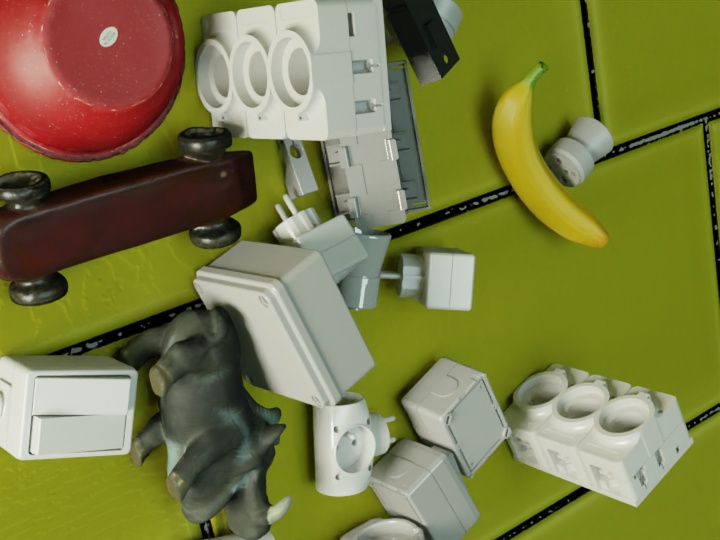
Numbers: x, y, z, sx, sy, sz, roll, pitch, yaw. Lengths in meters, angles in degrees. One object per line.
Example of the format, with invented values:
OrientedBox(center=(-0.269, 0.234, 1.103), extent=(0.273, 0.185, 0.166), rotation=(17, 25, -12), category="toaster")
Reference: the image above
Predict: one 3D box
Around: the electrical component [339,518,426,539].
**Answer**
OrientedBox(center=(0.027, 0.249, 0.906), extent=(0.054, 0.095, 0.059), rotation=(-22, 109, -32), category="electrical component")

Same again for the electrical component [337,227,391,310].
OrientedBox(center=(0.000, 0.000, 0.884), extent=(0.044, 0.044, 0.065), rotation=(0, 102, -36), category="electrical component")

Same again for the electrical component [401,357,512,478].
OrientedBox(center=(0.086, 0.134, 0.958), extent=(0.062, 0.061, 0.096), rotation=(-44, 128, -24), category="electrical component")

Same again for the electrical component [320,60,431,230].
OrientedBox(center=(0.008, -0.098, 0.853), extent=(0.079, 0.063, 0.121), rotation=(-9, 106, 6), category="electrical component")

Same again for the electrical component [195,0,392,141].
OrientedBox(center=(-0.051, -0.139, 0.756), extent=(0.062, 0.150, 0.089), rotation=(-13, 104, -36), category="electrical component")

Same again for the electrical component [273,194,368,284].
OrientedBox(center=(-0.042, -0.023, 0.839), extent=(0.047, 0.066, 0.076), rotation=(-28, 84, -30), category="electrical component")

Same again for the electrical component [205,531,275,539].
OrientedBox(center=(-0.108, 0.229, 0.836), extent=(0.081, 0.043, 0.043), rotation=(-4, 99, -36), category="electrical component")

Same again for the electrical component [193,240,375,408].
OrientedBox(center=(-0.057, 0.038, 0.805), extent=(0.056, 0.109, 0.108), rotation=(-40, 118, -28), category="electrical component")

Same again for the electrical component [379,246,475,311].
OrientedBox(center=(0.052, 0.005, 0.913), extent=(0.077, 0.066, 0.047), rotation=(3, 96, -8), category="electrical component")

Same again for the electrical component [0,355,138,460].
OrientedBox(center=(-0.205, 0.093, 0.733), extent=(0.096, 0.061, 0.061), rotation=(4, 95, -37), category="electrical component")

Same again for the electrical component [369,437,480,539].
OrientedBox(center=(0.060, 0.201, 0.944), extent=(0.061, 0.062, 0.096), rotation=(-42, 119, -24), category="electrical component")

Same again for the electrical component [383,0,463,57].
OrientedBox(center=(0.017, -0.206, 0.858), extent=(0.138, 0.052, 0.073), rotation=(32, 78, -35), category="electrical component")

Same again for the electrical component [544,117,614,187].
OrientedBox(center=(0.206, -0.111, 1.016), extent=(0.055, 0.045, 0.045), rotation=(-46, 120, -22), category="electrical component")

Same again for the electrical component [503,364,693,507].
OrientedBox(center=(0.213, 0.145, 0.993), extent=(0.089, 0.150, 0.061), rotation=(-40, 119, -25), category="electrical component")

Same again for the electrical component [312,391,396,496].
OrientedBox(center=(-0.002, 0.141, 0.900), extent=(0.079, 0.044, 0.077), rotation=(-9, 102, -35), category="electrical component")
